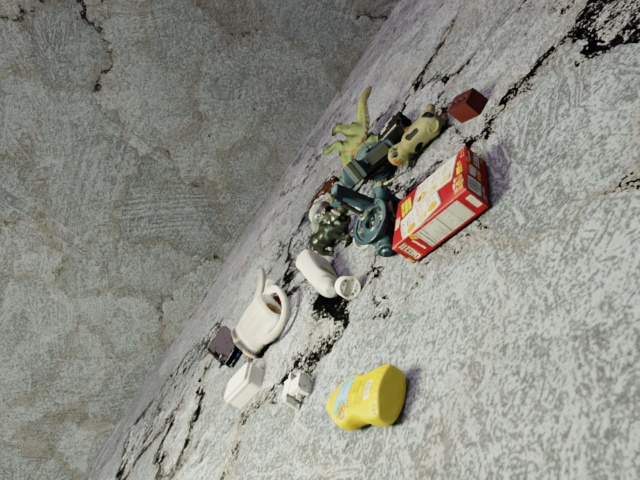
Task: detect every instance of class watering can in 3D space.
[{"bbox_3d":[-0.193,0.232,1.643,0.224,0.103,0.352,-53,28,5],"label":"watering can"}]

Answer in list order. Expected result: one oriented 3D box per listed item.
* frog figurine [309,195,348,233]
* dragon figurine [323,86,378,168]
[{"bbox_3d":[0.005,-0.088,1.746,0.159,0.122,0.138,5,81,60],"label":"frog figurine"},{"bbox_3d":[0.159,-0.368,1.861,0.245,0.121,0.411,26,89,43],"label":"dragon figurine"}]
